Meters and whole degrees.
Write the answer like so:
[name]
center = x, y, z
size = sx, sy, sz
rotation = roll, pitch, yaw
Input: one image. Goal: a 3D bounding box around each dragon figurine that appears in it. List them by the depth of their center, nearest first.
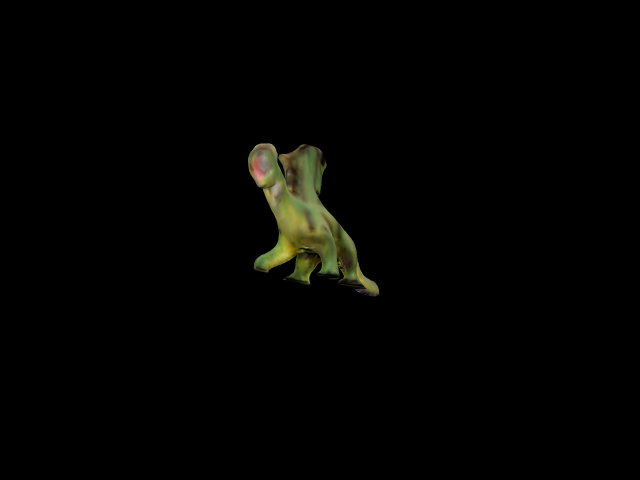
[dragon figurine]
center = 0.003, -0.043, 0.850
size = 0.122, 0.246, 0.407
rotation = -8, -16, 27
